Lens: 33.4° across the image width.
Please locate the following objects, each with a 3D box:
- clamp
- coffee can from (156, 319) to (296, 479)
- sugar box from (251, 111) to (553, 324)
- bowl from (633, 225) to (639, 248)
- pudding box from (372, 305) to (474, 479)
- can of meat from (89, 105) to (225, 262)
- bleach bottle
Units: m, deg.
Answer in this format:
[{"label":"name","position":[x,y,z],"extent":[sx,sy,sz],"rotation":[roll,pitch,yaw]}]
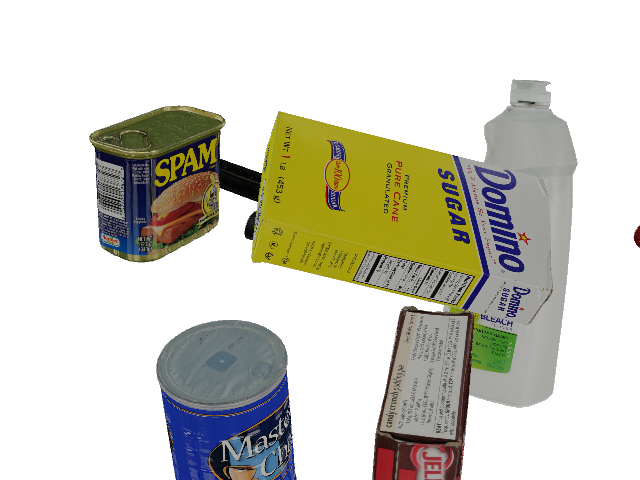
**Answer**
[{"label":"clamp","position":[-0.012,-0.028,0.988],"extent":[0.209,0.036,0.165],"rotation":[11,20,-26]},{"label":"coffee can","position":[-0.074,0.151,0.870],"extent":[0.103,0.140,0.103],"rotation":[-2,34,1]},{"label":"sugar box","position":[0.050,-0.014,0.644],"extent":[0.176,0.093,0.048],"rotation":[11,-39,-6]},{"label":"bowl","position":[0.409,0.022,1.113],"extent":[0.162,0.055,0.162],"rotation":[-4,22,1]},{"label":"pudding box","position":[0.045,0.093,0.471],"extent":[0.039,0.090,0.113],"rotation":[6,25,6]},{"label":"can of meat","position":[-0.114,-0.041,0.762],"extent":[0.058,0.084,0.101],"rotation":[18,28,28]},{"label":"bleach bottle","position":[0.148,-0.001,0.848],"extent":[0.103,0.251,0.067],"rotation":[13,15,40]}]
